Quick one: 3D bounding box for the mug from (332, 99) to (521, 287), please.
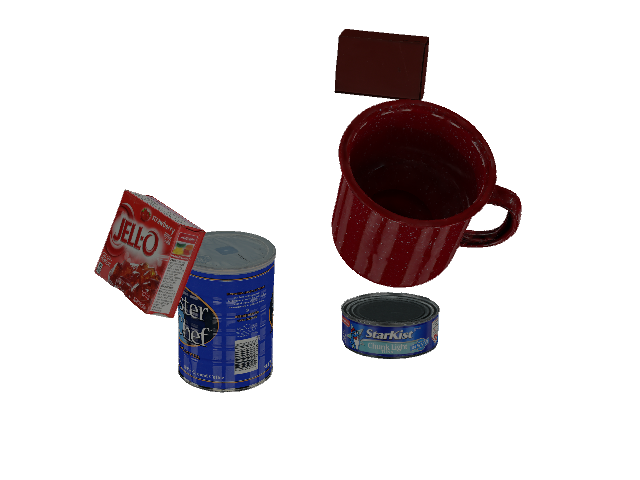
[{"bbox_3d":[0.063,-0.022,0.650,0.117,0.093,0.081,10,-34,-2],"label":"mug"}]

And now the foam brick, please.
[{"bbox_3d":[0.054,-0.155,0.940,0.078,0.051,0.053,7,19,8],"label":"foam brick"}]

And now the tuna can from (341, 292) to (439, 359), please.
[{"bbox_3d":[0.061,0.074,0.935,0.086,0.034,0.086,-1,15,0],"label":"tuna can"}]

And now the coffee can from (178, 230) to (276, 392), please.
[{"bbox_3d":[-0.099,0.073,1.119,0.103,0.140,0.103,2,22,-1],"label":"coffee can"}]

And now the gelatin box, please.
[{"bbox_3d":[-0.134,0.009,0.828,0.030,0.073,0.089,15,11,-43],"label":"gelatin box"}]
